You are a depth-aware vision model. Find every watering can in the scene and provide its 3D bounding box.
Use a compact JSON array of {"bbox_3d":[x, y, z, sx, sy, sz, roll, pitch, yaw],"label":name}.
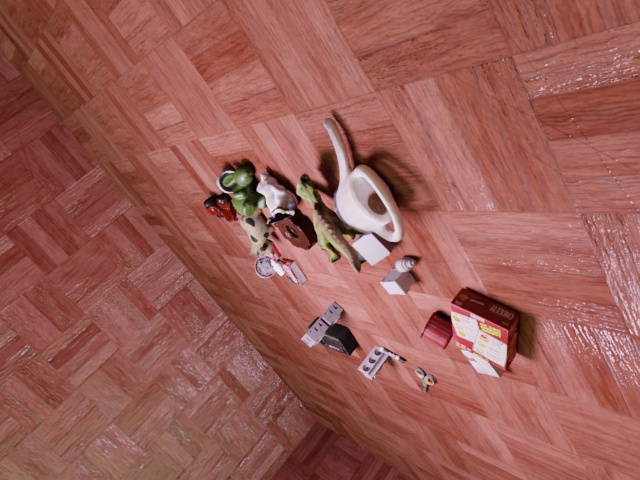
[{"bbox_3d":[0.095,-0.137,1.325,0.349,0.105,0.221,56,159,5],"label":"watering can"}]

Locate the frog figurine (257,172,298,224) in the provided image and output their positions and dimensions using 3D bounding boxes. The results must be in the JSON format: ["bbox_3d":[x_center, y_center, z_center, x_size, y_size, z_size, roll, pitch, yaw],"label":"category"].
[{"bbox_3d":[-0.143,-0.149,1.709,0.135,0.123,0.162,97,160,-71],"label":"frog figurine"}]

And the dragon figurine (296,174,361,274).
[{"bbox_3d":[0.004,-0.073,1.441,0.239,0.122,0.416,55,179,-23],"label":"dragon figurine"}]
